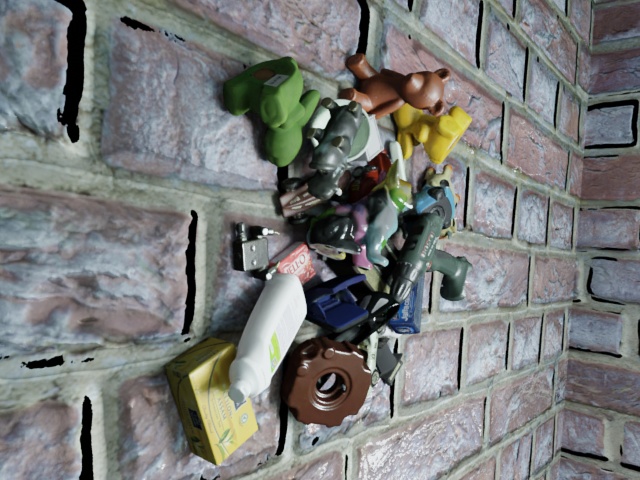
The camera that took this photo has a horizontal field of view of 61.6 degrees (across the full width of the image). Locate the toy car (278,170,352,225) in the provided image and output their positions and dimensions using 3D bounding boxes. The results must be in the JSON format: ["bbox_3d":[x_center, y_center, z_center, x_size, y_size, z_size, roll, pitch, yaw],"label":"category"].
[{"bbox_3d":[-0.004,-0.096,1.041,0.202,0.053,0.089,-32,121,-46],"label":"toy car"}]

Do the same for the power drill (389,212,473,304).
[{"bbox_3d":[0.251,0.070,1.224,0.207,0.086,0.232,29,72,-31],"label":"power drill"}]

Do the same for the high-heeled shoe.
[{"bbox_3d":[0.067,0.212,1.080,0.086,0.145,0.249,47,57,-41],"label":"high-heeled shoe"}]

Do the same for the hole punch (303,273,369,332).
[{"bbox_3d":[0.023,0.109,1.038,0.142,0.116,0.092,-23,117,-46],"label":"hole punch"}]

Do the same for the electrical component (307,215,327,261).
[{"bbox_3d":[-0.002,-0.003,1.073,0.063,0.021,0.094,-7,100,-50],"label":"electrical component"}]

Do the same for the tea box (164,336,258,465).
[{"bbox_3d":[-0.170,0.253,0.853,0.098,0.068,0.169,-33,117,-44],"label":"tea box"}]

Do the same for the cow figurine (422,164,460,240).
[{"bbox_3d":[0.321,-0.085,1.415,0.127,0.086,0.194,-56,135,-40],"label":"cow figurine"}]

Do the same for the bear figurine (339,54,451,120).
[{"bbox_3d":[0.157,-0.312,1.104,0.132,0.196,0.120,24,78,-48],"label":"bear figurine"}]

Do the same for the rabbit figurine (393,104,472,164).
[{"bbox_3d":[0.244,-0.268,1.266,0.122,0.173,0.162,-48,173,-35],"label":"rabbit figurine"}]

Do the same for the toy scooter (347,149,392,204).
[{"bbox_3d":[0.118,-0.130,1.169,0.184,0.075,0.135,-18,107,-52],"label":"toy scooter"}]

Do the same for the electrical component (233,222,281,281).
[{"bbox_3d":[-0.108,0.020,0.926,0.078,0.045,0.102,-4,96,-52],"label":"electrical component"}]

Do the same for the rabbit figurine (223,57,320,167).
[{"bbox_3d":[-0.075,-0.214,0.920,0.170,0.121,0.159,81,30,-44],"label":"rabbit figurine"}]

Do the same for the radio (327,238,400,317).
[{"bbox_3d":[0.115,0.059,1.181,0.229,0.073,0.131,51,57,-42],"label":"radio"}]

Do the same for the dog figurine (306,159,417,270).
[{"bbox_3d":[0.088,-0.059,1.038,0.191,0.108,0.219,21,72,-10],"label":"dog figurine"}]

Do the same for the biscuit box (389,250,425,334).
[{"bbox_3d":[0.210,0.121,1.277,0.062,0.059,0.203,55,39,-49],"label":"biscuit box"}]

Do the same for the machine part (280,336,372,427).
[{"bbox_3d":[0.013,0.272,1.024,0.179,0.056,0.179,-5,106,-18],"label":"machine part"}]

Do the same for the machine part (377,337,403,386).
[{"bbox_3d":[0.160,0.284,1.289,0.084,0.039,0.138,-50,132,-25],"label":"machine part"}]

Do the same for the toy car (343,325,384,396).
[{"bbox_3d":[0.091,0.237,1.168,0.056,0.074,0.201,6,89,-52],"label":"toy car"}]

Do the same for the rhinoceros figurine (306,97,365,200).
[{"bbox_3d":[0.023,-0.165,0.972,0.112,0.073,0.190,55,52,-65],"label":"rhinoceros figurine"}]

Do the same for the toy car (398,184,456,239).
[{"bbox_3d":[0.243,-0.066,1.303,0.162,0.103,0.109,-32,119,-16],"label":"toy car"}]
